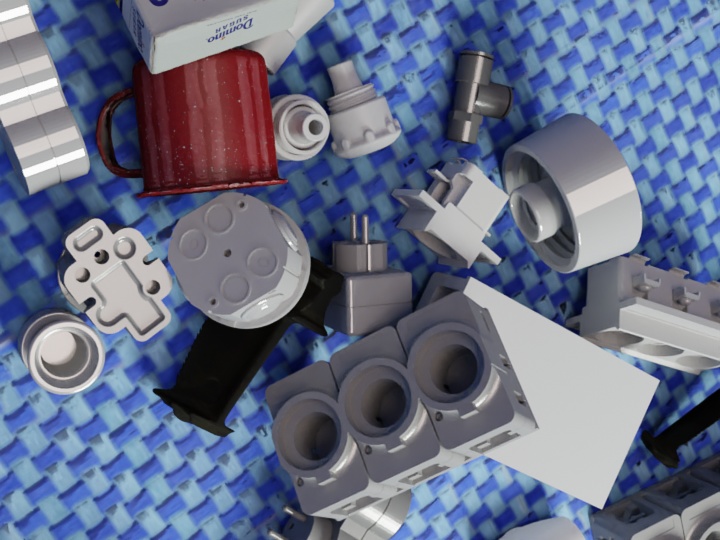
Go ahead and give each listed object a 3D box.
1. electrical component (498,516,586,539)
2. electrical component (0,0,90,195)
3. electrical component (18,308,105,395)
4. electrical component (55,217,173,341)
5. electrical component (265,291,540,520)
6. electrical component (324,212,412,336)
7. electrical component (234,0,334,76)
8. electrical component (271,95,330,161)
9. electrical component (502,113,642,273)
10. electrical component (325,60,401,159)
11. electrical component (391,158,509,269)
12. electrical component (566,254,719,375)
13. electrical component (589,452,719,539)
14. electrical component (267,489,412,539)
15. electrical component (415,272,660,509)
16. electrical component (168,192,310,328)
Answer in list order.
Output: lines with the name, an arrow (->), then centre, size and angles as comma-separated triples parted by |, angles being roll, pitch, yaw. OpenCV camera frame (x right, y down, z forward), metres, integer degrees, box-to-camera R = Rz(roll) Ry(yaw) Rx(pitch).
electrical component -> 0.137, 0.241, 0.828 | 0.077, 0.044, 0.079 | -20, 105, -21
electrical component -> -0.216, -0.108, 0.618 | 0.074, 0.052, 0.138 | -24, 106, -20
electrical component -> -0.182, 0.048, 0.652 | 0.045, 0.055, 0.045 | -3, 98, -24
electrical component -> -0.153, 0.003, 0.659 | 0.058, 0.057, 0.078 | -38, 110, -15
electrical component -> 0.023, 0.088, 0.688 | 0.150, 0.089, 0.062 | -28, 155, 15
electrical component -> 0.000, 0.000, 0.723 | 0.047, 0.066, 0.076 | -4, 98, -24
electrical component -> -0.053, -0.159, 0.693 | 0.044, 0.044, 0.065 | 37, 86, -24
electrical component -> -0.040, -0.092, 0.694 | 0.043, 0.062, 0.043 | -3, 98, -24
electrical component -> 0.142, -0.049, 0.760 | 0.060, 0.108, 0.108 | -24, 106, -14
electrical component -> -0.003, -0.108, 0.720 | 0.048, 0.048, 0.062 | -24, 99, -20
electrical component -> 0.068, -0.041, 0.762 | 0.081, 0.042, 0.063 | 40, 79, -24
electrical component -> 0.233, 0.035, 0.833 | 0.121, 0.079, 0.063 | 16, 68, -25
electrical component -> 0.273, 0.220, 0.877 | 0.150, 0.062, 0.089 | -19, 104, -21
electrical component -> -0.030, 0.187, 0.741 | 0.074, 0.052, 0.138 | 36, 81, -24
electrical component -> 0.115, 0.087, 0.789 | 0.186, 0.060, 0.105 | 28, 85, -25
electrical component -> -0.074, -0.006, 0.655 | 0.080, 0.051, 0.080 | -2, 81, 10
